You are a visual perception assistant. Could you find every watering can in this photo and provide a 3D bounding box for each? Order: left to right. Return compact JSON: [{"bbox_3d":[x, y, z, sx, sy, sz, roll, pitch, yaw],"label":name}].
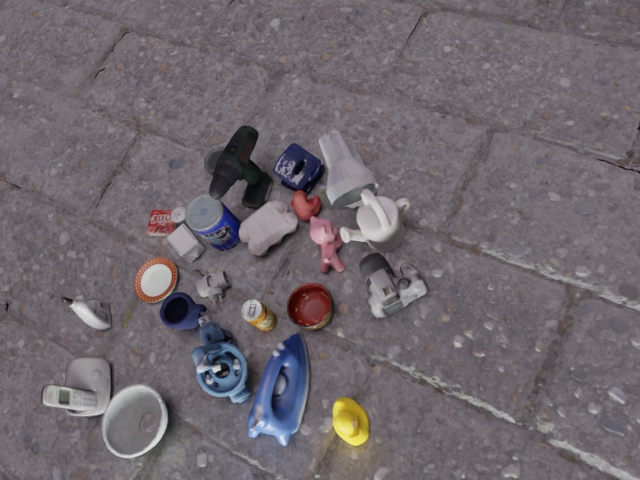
[{"bbox_3d":[0.131,-0.047,1.342,0.100,0.194,0.173,34,80,27],"label":"watering can"}]

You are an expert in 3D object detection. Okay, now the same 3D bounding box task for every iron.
[{"bbox_3d":[-0.097,0.315,1.280,0.118,0.142,0.258,6,69,19],"label":"iron"}]

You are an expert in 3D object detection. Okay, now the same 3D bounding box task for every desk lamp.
[{"bbox_3d":[0.064,-0.158,1.400,0.118,0.214,0.203,-24,62,5],"label":"desk lamp"}]

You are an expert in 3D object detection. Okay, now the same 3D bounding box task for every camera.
[{"bbox_3d":[0.157,0.087,1.327,0.143,0.101,0.136,-29,62,3],"label":"camera"}]

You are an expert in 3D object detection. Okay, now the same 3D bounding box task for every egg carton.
[{"bbox_3d":[-0.135,-0.031,1.486,0.150,0.069,0.107,-40,62,-3],"label":"egg carton"}]

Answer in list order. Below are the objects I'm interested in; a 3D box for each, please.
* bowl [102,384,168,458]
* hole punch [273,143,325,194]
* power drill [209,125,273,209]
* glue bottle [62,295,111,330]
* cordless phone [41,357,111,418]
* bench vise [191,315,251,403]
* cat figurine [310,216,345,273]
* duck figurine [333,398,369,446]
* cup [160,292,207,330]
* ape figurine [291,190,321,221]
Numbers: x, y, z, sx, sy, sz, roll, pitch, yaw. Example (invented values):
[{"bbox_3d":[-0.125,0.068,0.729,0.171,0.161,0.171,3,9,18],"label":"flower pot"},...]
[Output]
[{"bbox_3d":[-0.428,0.432,1.366,0.167,0.075,0.167,-6,65,14],"label":"bowl"},{"bbox_3d":[-0.054,-0.189,1.519,0.100,0.091,0.109,28,77,26],"label":"hole punch"},{"bbox_3d":[-0.200,-0.168,1.488,0.075,0.209,0.230,7,69,20],"label":"power drill"},{"bbox_3d":[-0.605,0.177,1.477,0.037,0.173,0.078,-21,62,7],"label":"glue bottle"},{"bbox_3d":[-0.596,0.350,1.391,0.094,0.185,0.147,-16,63,10],"label":"cordless phone"},{"bbox_3d":[-0.252,0.266,1.304,0.121,0.220,0.206,-45,62,-6],"label":"bench vise"},{"bbox_3d":[0.013,0.005,1.398,0.067,0.118,0.128,-12,64,12],"label":"cat figurine"},{"bbox_3d":[0.059,0.387,1.232,0.077,0.086,0.104,-29,62,3],"label":"duck figurine"},{"bbox_3d":[-0.326,0.185,1.434,0.117,0.095,0.091,-9,65,13],"label":"cup"},{"bbox_3d":[-0.043,-0.096,1.474,0.077,0.092,0.076,11,71,21],"label":"ape figurine"}]
